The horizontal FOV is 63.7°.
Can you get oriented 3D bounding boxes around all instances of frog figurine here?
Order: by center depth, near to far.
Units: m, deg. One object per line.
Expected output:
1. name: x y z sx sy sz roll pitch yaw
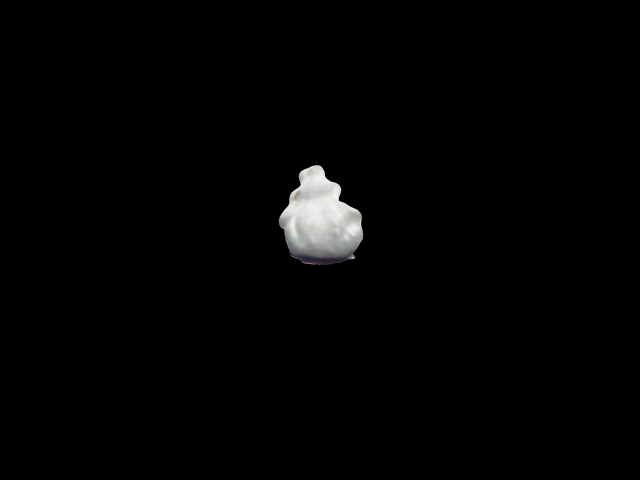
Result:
1. frog figurine: 0.003 -0.043 0.850 0.137 0.158 0.123 3 9 19
